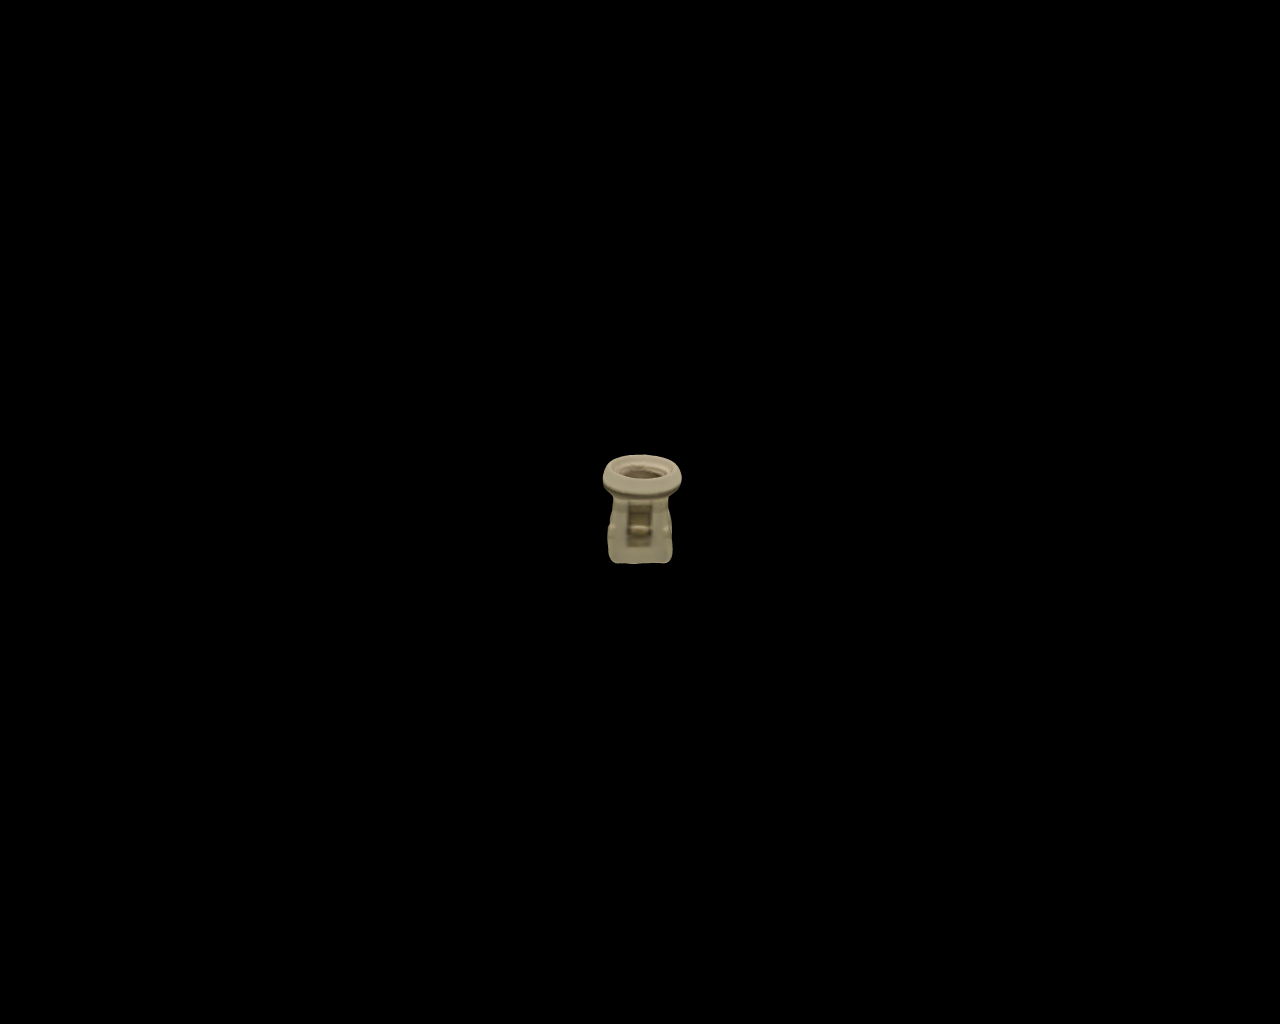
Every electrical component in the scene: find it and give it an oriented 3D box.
[{"bbox_3d":[0.001,-0.003,0.650,0.048,0.055,0.066,0,21,0],"label":"electrical component"}]
